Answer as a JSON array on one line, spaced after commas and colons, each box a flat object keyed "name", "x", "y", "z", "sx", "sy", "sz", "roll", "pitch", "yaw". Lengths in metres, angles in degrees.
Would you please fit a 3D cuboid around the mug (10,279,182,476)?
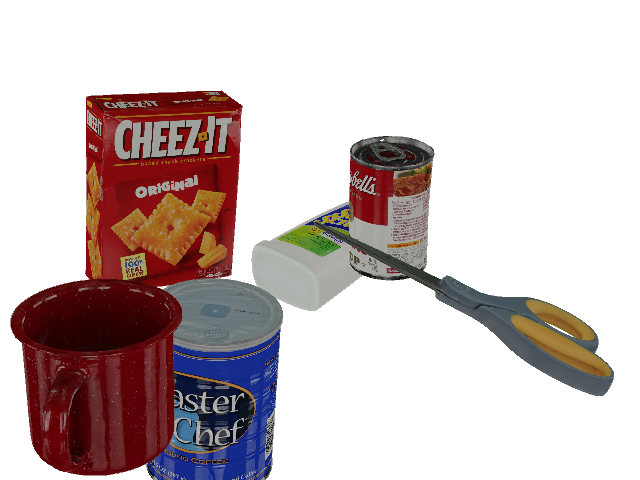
[{"name": "mug", "x": -0.125, "y": 0.082, "z": 0.589, "sx": 0.093, "sy": 0.081, "sz": 0.117, "roll": 4, "pitch": 23, "yaw": 5}]

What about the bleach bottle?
[{"name": "bleach bottle", "x": 0.037, "y": -0.008, "z": 1.264, "sx": 0.103, "sy": 0.068, "sz": 0.250, "roll": 23, "pitch": 39, "yaw": 32}]

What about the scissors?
[{"name": "scissors", "x": 0.097, "y": 0.033, "z": 0.675, "sx": 0.202, "sy": 0.016, "sz": 0.096, "roll": 33, "pitch": 22, "yaw": 18}]

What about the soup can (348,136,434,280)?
[{"name": "soup can", "x": 0.057, "y": -0.027, "z": 0.879, "sx": 0.068, "sy": 0.102, "sz": 0.068, "roll": 0, "pitch": 26, "yaw": 0}]

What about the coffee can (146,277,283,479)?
[{"name": "coffee can", "x": -0.084, "y": 0.114, "z": 0.831, "sx": 0.103, "sy": 0.140, "sz": 0.103, "roll": 4, "pitch": 25, "yaw": -2}]

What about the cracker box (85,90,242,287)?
[{"name": "cracker box", "x": -0.178, "y": -0.055, "z": 1.204, "sx": 0.163, "sy": 0.214, "sz": 0.072, "roll": -7, "pitch": 26, "yaw": -28}]
